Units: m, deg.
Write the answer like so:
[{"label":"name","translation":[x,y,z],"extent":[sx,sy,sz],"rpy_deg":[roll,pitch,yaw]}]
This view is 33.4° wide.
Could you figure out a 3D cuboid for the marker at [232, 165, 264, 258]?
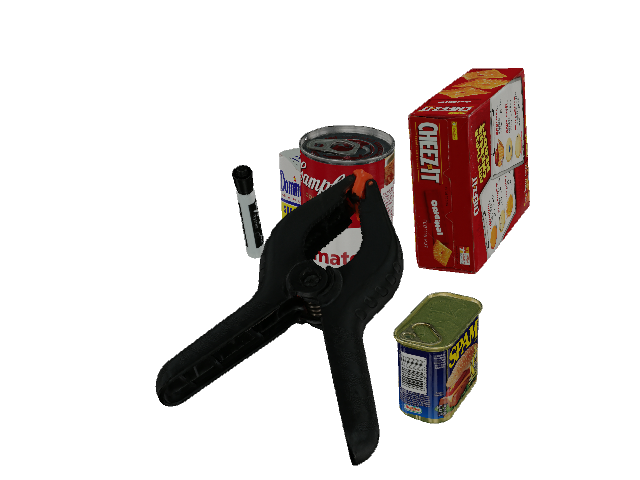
[{"label":"marker","translation":[-0.068,-0.027,1.020],"extent":[0.020,0.020,0.121],"rpy_deg":[0,-39,5]}]

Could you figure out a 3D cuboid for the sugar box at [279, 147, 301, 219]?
[{"label":"sugar box","translation":[-0.015,-0.015,1.283],"extent":[0.048,0.176,0.093],"rpy_deg":[-13,25,-18]}]

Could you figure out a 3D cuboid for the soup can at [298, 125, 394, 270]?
[{"label":"soup can","translation":[0.018,-0.024,0.772],"extent":[0.068,0.102,0.068],"rpy_deg":[0,27,0]}]

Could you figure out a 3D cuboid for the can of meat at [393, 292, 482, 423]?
[{"label":"can of meat","translation":[0.110,0.109,0.995],"extent":[0.058,0.084,0.101],"rpy_deg":[11,28,27]}]

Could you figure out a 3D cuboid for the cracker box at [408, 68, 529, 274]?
[{"label":"cracker box","translation":[0.160,-0.081,1.125],"extent":[0.072,0.164,0.213],"rpy_deg":[4,22,25]}]

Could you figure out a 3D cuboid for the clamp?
[{"label":"clamp","translation":[0.004,0.038,0.568],"extent":[0.120,0.171,0.039],"rpy_deg":[25,-26,18]}]
